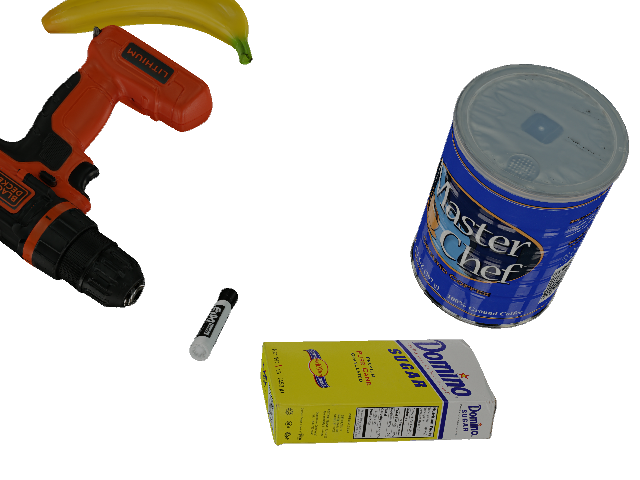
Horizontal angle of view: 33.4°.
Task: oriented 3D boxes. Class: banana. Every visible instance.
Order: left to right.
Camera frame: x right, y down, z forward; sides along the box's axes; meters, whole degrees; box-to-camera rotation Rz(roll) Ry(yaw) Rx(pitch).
[{"bbox_3d":[-0.143,-0.197,0.924,0.198,0.037,0.069,10,48,15],"label":"banana"}]

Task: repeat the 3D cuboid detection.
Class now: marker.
[{"bbox_3d":[-0.100,0.077,1.016,0.020,0.020,0.121,0,23,10],"label":"marker"}]

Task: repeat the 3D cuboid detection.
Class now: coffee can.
[{"bbox_3d":[0.119,-0.025,0.668,0.102,0.103,0.140,0,-36,-8],"label":"coffee can"}]

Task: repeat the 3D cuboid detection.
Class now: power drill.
[{"bbox_3d":[-0.164,-0.060,0.789,0.184,0.187,0.057,35,-27,8],"label":"power drill"}]

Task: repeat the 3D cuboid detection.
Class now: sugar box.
[{"bbox_3d":[0.044,0.120,0.862,0.176,0.048,0.093,-3,28,-9],"label":"sugar box"}]
